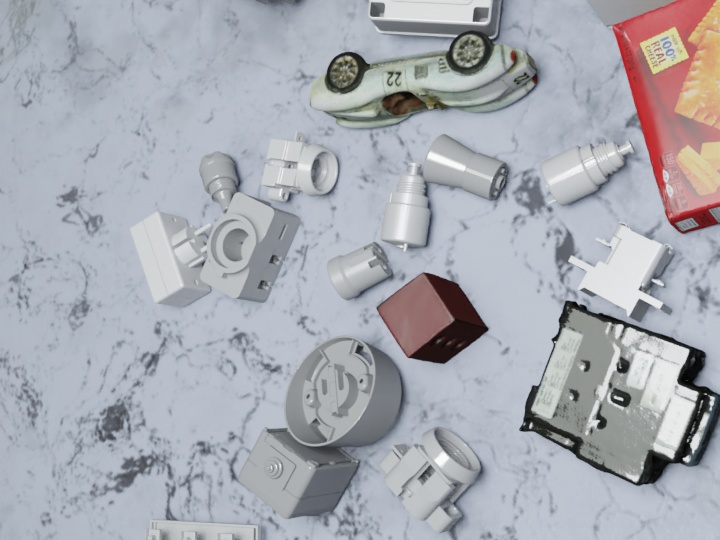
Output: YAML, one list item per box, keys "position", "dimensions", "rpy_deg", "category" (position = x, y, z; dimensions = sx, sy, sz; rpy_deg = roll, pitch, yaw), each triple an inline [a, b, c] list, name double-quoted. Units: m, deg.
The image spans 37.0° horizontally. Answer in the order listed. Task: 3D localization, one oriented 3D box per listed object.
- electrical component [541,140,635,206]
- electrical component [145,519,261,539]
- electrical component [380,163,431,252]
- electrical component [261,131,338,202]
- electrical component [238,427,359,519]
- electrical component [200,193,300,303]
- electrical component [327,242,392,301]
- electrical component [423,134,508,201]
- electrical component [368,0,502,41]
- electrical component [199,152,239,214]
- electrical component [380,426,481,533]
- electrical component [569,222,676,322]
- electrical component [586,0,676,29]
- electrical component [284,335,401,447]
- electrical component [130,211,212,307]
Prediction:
- position: [0.183, -0.082, 0.868]
  dimensions: [0.078, 0.040, 0.040]
  rpy_deg: [-26, 72, 22]
  category: "electrical component"
- position: [-0.151, 0.271, 0.982]
  dimensions: [0.121, 0.063, 0.078]
  rpy_deg: [-4, 81, 27]
  category: "electrical component"
- position: [0.042, -0.054, 0.938]
  dimensions: [0.040, 0.040, 0.078]
  rpy_deg: [7, 87, 28]
  category: "electrical component"
- position: [-0.054, -0.093, 0.991]
  dimensions: [0.055, 0.048, 0.066]
  rpy_deg: [11, 88, 36]
  category: "electrical component"
- position: [-0.058, 0.176, 0.927]
  dimensions: [0.062, 0.096, 0.061]
  rpy_deg: [33, 100, 27]
  category: "electrical component"
- position: [-0.104, -0.021, 1.001]
  dimensions: [0.050, 0.056, 0.089]
  rpy_deg: [26, 96, 28]
  category: "electrical component"
- position: [0.000, 0.000, 0.954]
  dimensions: [0.046, 0.040, 0.040]
  rpy_deg: [-26, 72, 16]
  category: "electrical component"
- position: [0.092, -0.085, 0.916]
  dimensions: [0.065, 0.044, 0.044]
  rpy_deg: [24, 94, 23]
  category: "electrical component"
- position: [0.068, -0.258, 0.926]
  dimensions: [0.109, 0.056, 0.108]
  rpy_deg: [6, 90, 13]
  category: "electrical component"
- position: [-0.133, -0.081, 1.032]
  dimensions: [0.035, 0.035, 0.061]
  rpy_deg: [-30, 60, 21]
  category: "electrical component"
- position: [0.062, 0.167, 0.889]
  dimensions: [0.078, 0.058, 0.057]
  rpy_deg: [47, 108, 24]
  category: "electrical component"
- position: [0.210, 0.001, 0.842]
  dimensions: [0.081, 0.042, 0.063]
  rpy_deg: [31, 96, 27]
  category: "electrical component"
- position: [0.214, -0.234, 0.831]
  dimensions: [0.078, 0.113, 0.057]
  rpy_deg: [2, 81, 28]
  category: "electrical component"
- position: [-0.015, 0.106, 0.929]
  dimensions: [0.099, 0.064, 0.099]
  rpy_deg: [-13, 68, 35]
  category: "electrical component"
- position: [-0.169, -0.018, 1.039]
  dimensions: [0.076, 0.047, 0.083]
  rpy_deg: [-29, 71, 21]
  category: "electrical component"
